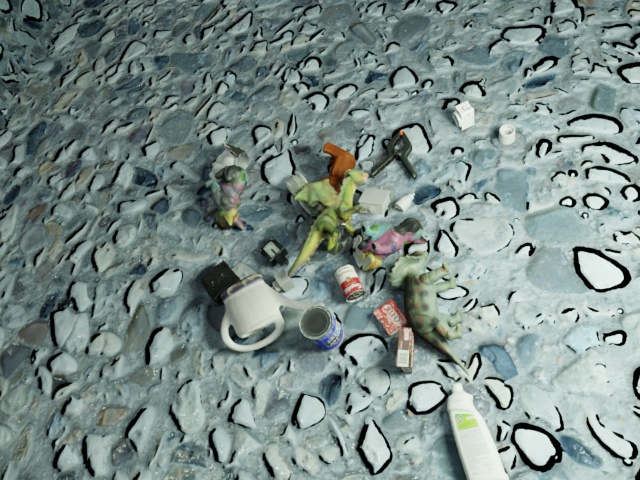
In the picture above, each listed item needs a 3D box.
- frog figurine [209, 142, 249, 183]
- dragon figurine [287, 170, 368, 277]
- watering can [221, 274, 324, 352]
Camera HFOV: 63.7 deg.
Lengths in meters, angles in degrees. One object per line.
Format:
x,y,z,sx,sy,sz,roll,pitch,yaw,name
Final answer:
-0.351,-0.283,1.995,0.138,0.123,0.157,36,114,21,frog figurine
0.005,-0.085,1.687,0.411,0.120,0.247,-36,58,-3,dragon figurine
-0.176,0.209,1.638,0.346,0.103,0.226,-29,77,7,watering can
